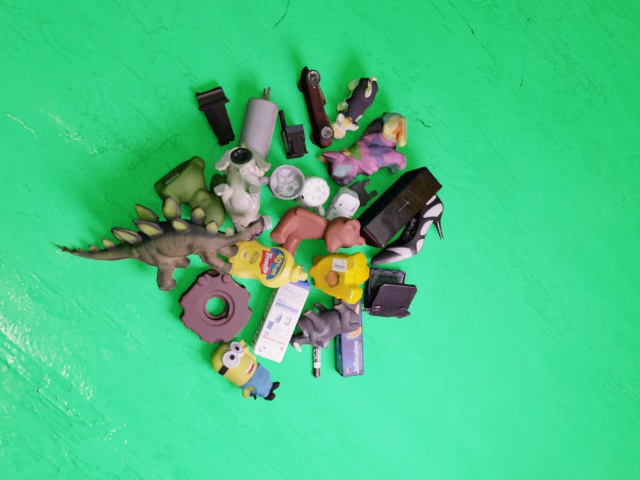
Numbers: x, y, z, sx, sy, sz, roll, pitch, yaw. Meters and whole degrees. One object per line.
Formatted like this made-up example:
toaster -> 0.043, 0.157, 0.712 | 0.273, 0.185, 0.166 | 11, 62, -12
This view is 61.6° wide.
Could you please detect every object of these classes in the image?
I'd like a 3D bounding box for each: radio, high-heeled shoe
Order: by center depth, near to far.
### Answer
radio -> 0.188, -0.082, 1.359 | 0.229, 0.131, 0.073 | -43, 101, -10
high-heeled shoe -> 0.222, -0.034, 1.398 | 0.249, 0.086, 0.145 | -22, 94, -18

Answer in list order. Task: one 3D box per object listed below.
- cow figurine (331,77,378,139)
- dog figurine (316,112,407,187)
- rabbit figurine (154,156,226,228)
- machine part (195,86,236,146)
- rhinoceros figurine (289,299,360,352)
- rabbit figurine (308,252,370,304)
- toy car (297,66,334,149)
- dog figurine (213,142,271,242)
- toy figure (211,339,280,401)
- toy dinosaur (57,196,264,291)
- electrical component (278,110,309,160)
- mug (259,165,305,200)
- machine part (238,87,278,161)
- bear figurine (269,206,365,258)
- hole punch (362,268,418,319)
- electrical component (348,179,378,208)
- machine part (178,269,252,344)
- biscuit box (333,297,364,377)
cow figurine -> 0.088, -0.329, 1.347 | 0.068, 0.098, 0.167 | 30, 83, -19
dog figurine -> 0.103, -0.230, 1.350 | 0.219, 0.108, 0.191 | 0, 92, -12
rabbit figurine -> -0.281, -0.102, 1.265 | 0.159, 0.121, 0.170 | -45, 119, -17
machine part -> -0.245, -0.297, 1.293 | 0.084, 0.039, 0.138 | -19, 94, -19
rhinoceros figurine -> 0.007, 0.211, 1.320 | 0.190, 0.073, 0.112 | -22, 96, 18
rabbit figurine -> 0.055, 0.089, 1.329 | 0.163, 0.173, 0.121 | -3, 91, 30
toy car -> -0.007, -0.326, 1.327 | 0.053, 0.089, 0.202 | -14, 93, -14
dog figurine -> -0.172, -0.107, 1.243 | 0.121, 0.190, 0.172 | 12, 61, 7
toy figure -> -0.183, 0.321, 1.297 | 0.089, 0.082, 0.180 | -39, 109, 18
toy dinosaur -> -0.352, 0.008, 1.198 | 0.472, 0.105, 0.198 | -15, 126, 11
electrical component -> -0.068, -0.261, 1.321 | 0.048, 0.075, 0.119 | -12, 91, -14
mug -> -0.098, -0.134, 1.298 | 0.110, 0.107, 0.080 | 0, 90, -10
machine part -> -0.155, -0.250, 1.297 | 0.079, 0.079, 0.243 | 12, 89, -14
bear figurine -> -0.001, -0.008, 1.289 | 0.196, 0.120, 0.132 | 21, 67, 21
hole punch -> 0.175, 0.136, 1.391 | 0.142, 0.092, 0.115 | 6, 121, -23
electrical component -> 0.101, -0.116, 1.393 | 0.094, 0.021, 0.063 | -34, 99, -12
machine part -> -0.250, 0.161, 1.290 | 0.179, 0.056, 0.179 | -1, 93, -14
biscuit box -> 0.073, 0.244, 1.372 | 0.063, 0.059, 0.202 | -3, 92, -14
